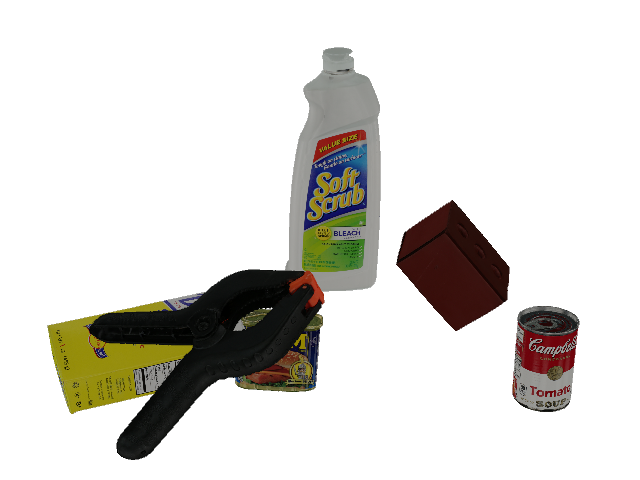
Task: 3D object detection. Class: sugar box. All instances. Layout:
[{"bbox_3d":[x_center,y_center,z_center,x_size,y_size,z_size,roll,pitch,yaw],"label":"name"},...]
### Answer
[{"bbox_3d":[-0.160,0.100,1.004,0.176,0.048,0.093,-14,36,-16],"label":"sugar box"}]

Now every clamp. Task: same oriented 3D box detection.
[{"bbox_3d":[-0.077,0.077,0.725,0.171,0.120,0.039,-21,-35,10],"label":"clamp"}]

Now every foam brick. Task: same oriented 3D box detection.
[{"bbox_3d":[0.105,0.020,0.835,0.051,0.078,0.053,-34,17,27],"label":"foam brick"}]

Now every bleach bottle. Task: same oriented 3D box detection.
[{"bbox_3d":[0.011,-0.072,1.099,0.102,0.251,0.068,-1,25,1],"label":"bleach bottle"}]

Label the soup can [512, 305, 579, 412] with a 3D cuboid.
[{"bbox_3d":[0.254,0.134,1.213,0.068,0.102,0.068,0,23,0],"label":"soup can"}]

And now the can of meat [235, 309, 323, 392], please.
[{"bbox_3d":[-0.051,0.130,1.259,0.102,0.084,0.057,4,13,-1],"label":"can of meat"}]
